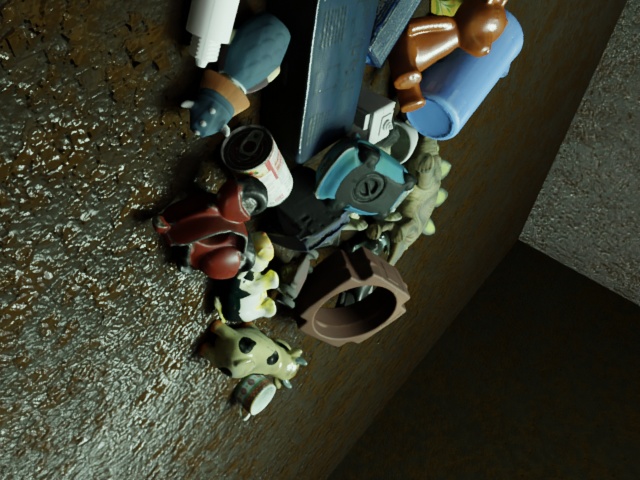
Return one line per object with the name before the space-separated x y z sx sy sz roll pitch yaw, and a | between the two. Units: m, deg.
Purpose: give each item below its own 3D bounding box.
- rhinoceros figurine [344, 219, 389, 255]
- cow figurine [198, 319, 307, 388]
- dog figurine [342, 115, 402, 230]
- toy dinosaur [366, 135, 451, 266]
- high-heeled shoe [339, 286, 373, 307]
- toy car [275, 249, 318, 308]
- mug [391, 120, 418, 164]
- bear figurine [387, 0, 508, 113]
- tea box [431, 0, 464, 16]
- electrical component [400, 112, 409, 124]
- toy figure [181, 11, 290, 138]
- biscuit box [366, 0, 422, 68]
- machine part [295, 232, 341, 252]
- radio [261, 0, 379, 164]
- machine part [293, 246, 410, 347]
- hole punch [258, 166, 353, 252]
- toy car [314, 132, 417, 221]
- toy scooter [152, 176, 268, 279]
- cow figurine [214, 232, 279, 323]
rhinoceros figurine | 0.090 0.037 1.174 0.190 0.073 0.112 -47 156 -21
cow figurine | -0.107 0.202 0.944 0.085 0.127 0.194 -56 154 6
dog figurine | 0.050 -0.122 0.913 0.172 0.121 0.190 -17 110 -26
toy dinosaur | 0.209 -0.125 1.145 0.198 0.105 0.471 14 98 -62
high-heeled shoe | 0.091 0.135 1.339 0.248 0.086 0.145 98 0 -75
toy car | -0.046 0.062 0.927 0.089 0.053 0.202 -59 176 -13
mug | 0.141 -0.173 1.006 0.107 0.081 0.109 -34 144 -59
bear figurine | 0.201 -0.294 0.824 0.120 0.196 0.132 47 33 -72
tea box | 0.230 -0.427 0.837 0.068 0.098 0.169 -50 153 -17
electrical component | 0.193 -0.256 1.049 0.078 0.045 0.102 -34 159 19
toy figure | -0.091 -0.175 0.587 0.154 0.064 0.057 -55 171 -6
biscuit box | 0.103 -0.344 0.745 0.202 0.059 0.062 -58 157 2
machine part | -0.002 -0.003 0.967 0.084 0.039 0.139 -18 176 21
radio | -0.003 -0.224 0.684 0.131 0.073 0.229 -37 151 -39
machine part | 0.058 0.115 1.073 0.201 0.087 0.200 -40 135 19
hole punch | -0.023 -0.035 0.834 0.142 0.116 0.092 -34 156 -40
toy car | 0.059 -0.100 0.790 0.161 0.103 0.109 13 126 -38
toy scooter | -0.144 -0.006 0.678 0.135 0.075 0.183 -14 149 -27
cow figurine | -0.117 0.059 0.820 0.098 0.068 0.167 -14 137 -22
